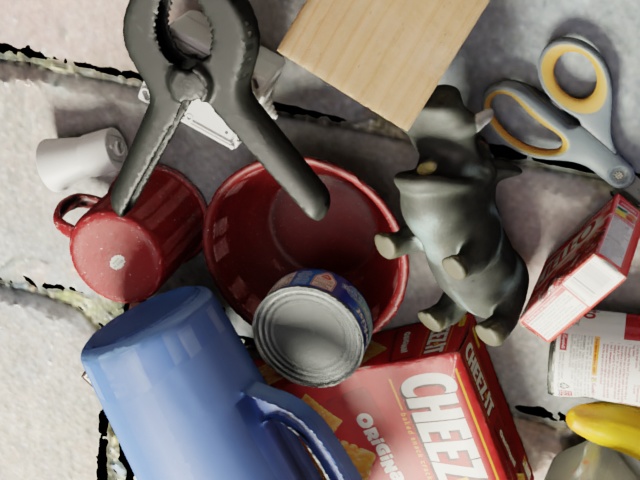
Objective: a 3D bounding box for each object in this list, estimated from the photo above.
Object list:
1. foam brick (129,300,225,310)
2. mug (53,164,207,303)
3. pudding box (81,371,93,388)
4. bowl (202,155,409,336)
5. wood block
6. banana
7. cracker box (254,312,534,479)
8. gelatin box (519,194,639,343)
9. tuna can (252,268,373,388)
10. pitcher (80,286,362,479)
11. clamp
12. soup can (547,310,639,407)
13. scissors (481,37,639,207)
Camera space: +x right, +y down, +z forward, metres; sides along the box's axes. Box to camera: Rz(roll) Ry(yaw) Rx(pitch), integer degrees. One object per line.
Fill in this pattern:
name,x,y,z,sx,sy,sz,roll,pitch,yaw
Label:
foam brick,-0.119,0.076,0.869,0.078,0.051,0.053,4,88,-9
mug,-0.155,-0.007,0.844,0.117,0.081,0.093,22,122,7
pudding box,-0.139,0.125,0.934,0.113,0.039,0.090,46,121,-5
bowl,-0.005,0.001,0.811,0.162,0.055,0.162,8,119,15
wood block,0.069,-0.176,0.629,0.090,0.090,0.206,32,100,1
banana,0.268,0.176,0.801,0.198,0.069,0.037,45,141,-6
cracker box,0.045,0.163,0.869,0.214,0.072,0.164,-14,110,25
gelatin box,0.180,0.020,0.737,0.030,0.073,0.089,37,135,-1
tuna can,-0.005,0.065,0.790,0.086,0.033,0.086,8,118,15
pitcher,-0.069,0.158,0.793,0.149,0.145,0.243,-28,102,-11
clamp,-0.072,-0.103,0.717,0.165,0.036,0.210,7,117,14
soup can,0.219,0.086,0.770,0.102,0.068,0.068,5,118,17
scissors,0.208,-0.065,0.726,0.202,0.016,0.096,28,120,0
